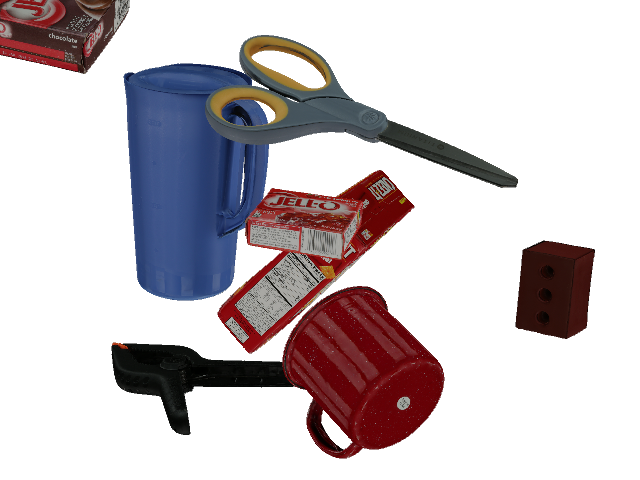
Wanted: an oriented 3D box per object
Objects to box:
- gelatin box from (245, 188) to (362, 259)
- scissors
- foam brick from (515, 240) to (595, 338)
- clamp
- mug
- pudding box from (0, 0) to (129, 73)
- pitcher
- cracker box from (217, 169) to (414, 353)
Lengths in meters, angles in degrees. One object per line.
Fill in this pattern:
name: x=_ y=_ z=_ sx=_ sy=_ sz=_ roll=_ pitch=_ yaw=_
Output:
gelatin box: x=-0.014 y=-0.017 z=0.946 sx=0.089 sy=0.030 sz=0.073 roll=9 pitch=26 yaw=13
scissors: x=0.011 y=-0.063 z=0.643 sx=0.096 sy=0.016 sz=0.202 roll=-38 pitch=59 yaw=-23
foam brick: x=0.216 y=0.045 z=0.983 sx=0.053 sy=0.078 sz=0.051 roll=11 pitch=17 yaw=32
clamp: x=-0.149 y=0.141 z=1.084 sx=0.210 sy=0.036 sz=0.164 roll=9 pitch=17 yaw=33
mug: x=0.027 y=0.103 z=0.759 sx=0.093 sy=0.117 sz=0.082 roll=12 pitch=24 yaw=-45
pudding box: x=-0.203 y=-0.176 z=0.817 sx=0.090 sy=0.039 sz=0.113 roll=13 pitch=37 yaw=2
pitcher: x=-0.135 y=-0.060 z=1.143 sx=0.145 sy=0.243 sz=0.149 roll=0 pitch=22 yaw=-9
cracker box: x=-0.007 y=0.022 z=1.259 sx=0.214 sy=0.072 sz=0.164 roll=-44 pitch=-3 yaw=30
